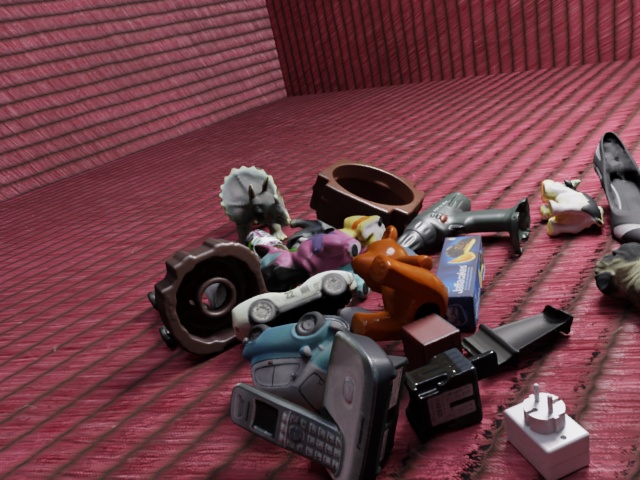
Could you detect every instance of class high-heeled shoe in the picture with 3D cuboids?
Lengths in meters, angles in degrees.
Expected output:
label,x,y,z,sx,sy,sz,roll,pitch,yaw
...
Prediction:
label,x,y,z,sx,sy,sz,roll,pitch,yaw
high-heeled shoe,0.519,-0.090,0.897,0.086,0.145,0.249,-9,21,12

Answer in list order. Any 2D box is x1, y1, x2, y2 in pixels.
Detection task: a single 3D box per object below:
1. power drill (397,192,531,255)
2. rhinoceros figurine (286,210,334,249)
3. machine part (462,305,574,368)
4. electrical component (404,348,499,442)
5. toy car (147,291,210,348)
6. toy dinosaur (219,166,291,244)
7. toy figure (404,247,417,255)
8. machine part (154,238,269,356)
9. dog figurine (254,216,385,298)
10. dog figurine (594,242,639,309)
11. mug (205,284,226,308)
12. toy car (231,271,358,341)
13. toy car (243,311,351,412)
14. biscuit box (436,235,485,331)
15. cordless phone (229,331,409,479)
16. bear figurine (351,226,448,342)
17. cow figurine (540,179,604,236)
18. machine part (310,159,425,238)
label,x,y,z,sx,sy,sz,roll,pitch,yaw
power drill,0.263,-0.018,0.971,0.207,0.085,0.232,-5,23,37
rhinoceros figurine,-0.002,-0.003,1.085,0.112,0.073,0.190,15,31,30
machine part,0.250,0.122,0.679,0.139,0.039,0.084,-19,18,-11
electrical component,0.150,0.163,0.590,0.119,0.074,0.048,-14,21,-9
toy car,-0.242,0.119,0.935,0.089,0.053,0.202,-33,29,-12
toy dinosaur,-0.146,-0.102,1.232,0.131,0.192,0.405,-12,23,-2
toy figure,0.141,0.062,0.856,0.058,0.064,0.154,23,24,-12
machine part,-0.165,0.086,0.825,0.179,0.179,0.056,-25,21,-27
dog figurine,-0.007,0.031,0.951,0.219,0.108,0.191,-2,27,31
dog figurine,0.411,0.075,0.652,0.172,0.121,0.191,-24,10,-33
mug,-0.165,0.081,0.927,0.081,0.109,0.107,-31,14,-25
toy car,-0.036,0.101,0.818,0.202,0.073,0.056,-20,54,-15
toy car,-0.030,0.160,0.662,0.162,0.109,0.103,-11,38,28
biscuit box,0.212,0.060,0.816,0.063,0.059,0.203,-4,24,21
cordless phone,-0.010,0.160,0.564,0.184,0.146,0.088,13,11,25
bear figurine,0.087,0.051,0.739,0.132,0.120,0.196,10,20,-25
cow figurine,0.457,-0.069,0.982,0.098,0.068,0.167,-1,28,15
machine part,0.096,-0.078,1.084,0.202,0.087,0.201,27,31,13
